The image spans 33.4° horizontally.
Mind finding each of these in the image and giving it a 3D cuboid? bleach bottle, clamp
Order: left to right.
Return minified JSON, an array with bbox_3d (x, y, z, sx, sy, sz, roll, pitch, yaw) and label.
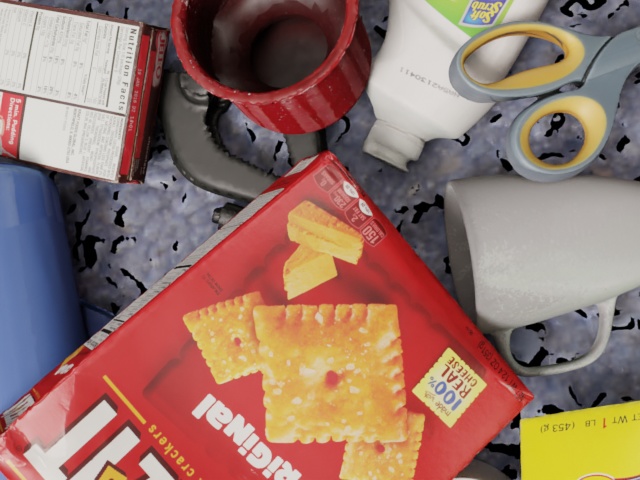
[{"bbox_3d":[-0.073,-0.089,0.618,0.164,0.036,0.210,-35,79,9],"label":"clamp"},{"bbox_3d":[0.082,-0.159,0.586,0.102,0.068,0.251,26,92,12],"label":"bleach bottle"}]

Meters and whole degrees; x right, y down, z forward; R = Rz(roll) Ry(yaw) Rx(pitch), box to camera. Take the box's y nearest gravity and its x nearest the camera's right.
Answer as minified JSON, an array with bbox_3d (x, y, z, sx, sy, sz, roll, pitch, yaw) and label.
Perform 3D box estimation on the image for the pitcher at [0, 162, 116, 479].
[{"bbox_3d":[-0.171,0.085,0.585,0.145,0.149,0.243,-14,80,23],"label":"pitcher"}]

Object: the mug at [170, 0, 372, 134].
[{"bbox_3d":[-0.027,-0.111,0.550,0.093,0.081,0.117,-45,74,2],"label":"mug"}]

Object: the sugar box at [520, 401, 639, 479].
[{"bbox_3d":[0.140,0.166,0.488,0.094,0.048,0.176,-21,56,45],"label":"sugar box"}]

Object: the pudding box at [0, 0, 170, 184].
[{"bbox_3d":[-0.146,-0.085,0.601,0.113,0.039,0.090,13,97,15],"label":"pudding box"}]

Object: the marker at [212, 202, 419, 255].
[{"bbox_3d":[-0.004,0.001,0.608,0.121,0.020,0.020,15,88,11],"label":"marker"}]

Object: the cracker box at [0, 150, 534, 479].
[{"bbox_3d":[-0.027,0.085,0.518,0.213,0.072,0.164,-41,98,-15],"label":"cracker box"}]

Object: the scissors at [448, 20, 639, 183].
[{"bbox_3d":[0.167,-0.083,0.552,0.201,0.016,0.096,-8,74,-11],"label":"scissors"}]
